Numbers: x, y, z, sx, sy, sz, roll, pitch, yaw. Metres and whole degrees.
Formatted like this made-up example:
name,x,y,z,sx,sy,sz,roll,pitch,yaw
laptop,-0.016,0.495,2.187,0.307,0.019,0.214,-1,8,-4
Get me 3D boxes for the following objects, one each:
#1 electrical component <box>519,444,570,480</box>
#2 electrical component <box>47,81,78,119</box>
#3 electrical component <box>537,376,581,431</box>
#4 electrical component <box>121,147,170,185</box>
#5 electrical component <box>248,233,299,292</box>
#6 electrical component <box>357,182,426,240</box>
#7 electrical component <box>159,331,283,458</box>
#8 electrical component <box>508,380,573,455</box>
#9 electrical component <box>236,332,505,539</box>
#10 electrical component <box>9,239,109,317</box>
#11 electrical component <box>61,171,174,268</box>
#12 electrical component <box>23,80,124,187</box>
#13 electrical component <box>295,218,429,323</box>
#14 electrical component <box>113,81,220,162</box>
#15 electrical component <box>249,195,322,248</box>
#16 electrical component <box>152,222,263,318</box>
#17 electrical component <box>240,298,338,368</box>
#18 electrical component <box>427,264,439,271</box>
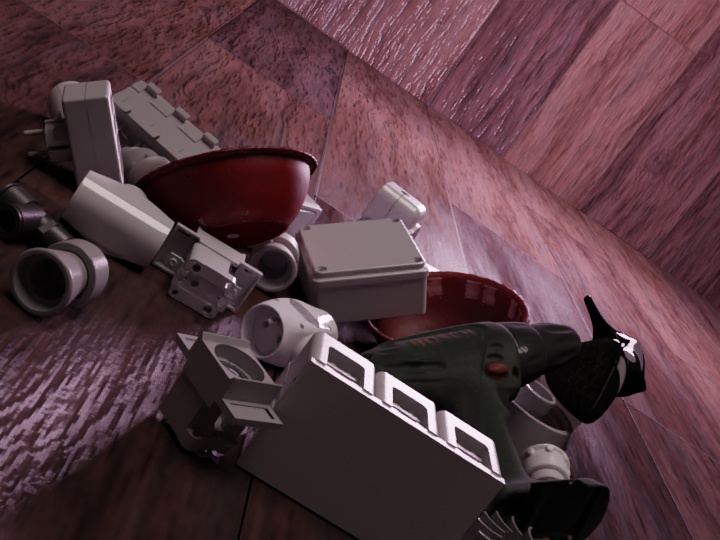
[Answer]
name,x,y,z,sx,sy,sz,roll,pitch,yaw
electrical component,0.162,0.185,0.938,0.048,0.048,0.062,33,23,-12
electrical component,-0.260,-0.137,0.985,0.043,0.043,0.081,25,19,-35
electrical component,0.217,0.137,1.175,0.080,0.051,0.080,33,16,-11
electrical component,-0.201,-0.092,0.979,0.048,0.048,0.062,19,16,-46
electrical component,-0.079,-0.009,0.991,0.045,0.045,0.055,33,16,-10
electrical component,0.029,-0.045,1.226,0.059,0.095,0.054,38,16,8
electrical component,-0.091,0.079,0.678,0.042,0.063,0.081,19,23,-48
electrical component,0.153,0.136,1.026,0.108,0.060,0.108,33,16,-11
electrical component,0.008,0.121,0.716,0.150,0.089,0.061,33,16,-9
electrical component,-0.197,0.004,0.709,0.045,0.045,0.055,38,16,6
electrical component,-0.191,-0.046,0.863,0.077,0.044,0.079,32,16,-13
electrical component,-0.243,-0.110,0.904,0.076,0.083,0.047,-8,27,-8
electrical component,0.000,0.000,1.023,0.109,0.056,0.108,-6,28,-10
electrical component,-0.186,-0.120,1.031,0.121,0.063,0.079,41,57,17
electrical component,-0.085,-0.054,1.076,0.061,0.061,0.096,45,18,29
electrical component,-0.124,0.004,0.867,0.081,0.042,0.063,31,20,-14
electrical component,-0.045,0.062,0.859,0.079,0.043,0.077,44,17,27
electrical component,0.068,0.030,1.177,0.100,0.048,0.099,27,18,-28
